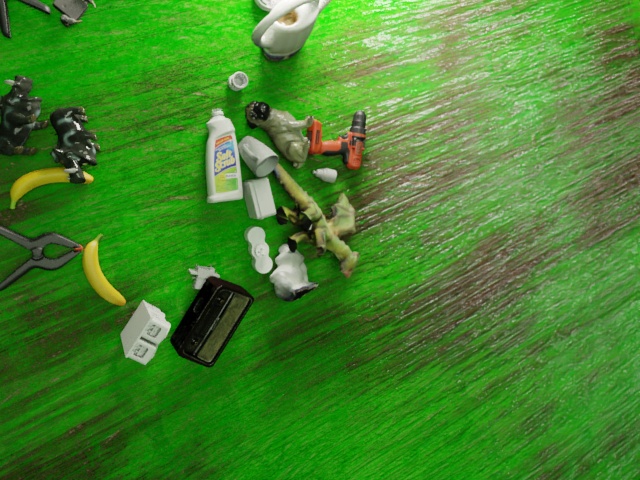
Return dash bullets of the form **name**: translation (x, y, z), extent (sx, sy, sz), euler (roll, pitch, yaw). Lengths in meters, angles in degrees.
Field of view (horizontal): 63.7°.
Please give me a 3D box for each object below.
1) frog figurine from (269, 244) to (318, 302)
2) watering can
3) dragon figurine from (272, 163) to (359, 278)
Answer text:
- **frog figurine**: translation (-0.093, 0.095, 1.512), extent (0.138, 0.161, 0.120), euler (-18, -22, -42)
- **watering can**: translation (-0.046, -0.607, 1.403), extent (0.351, 0.104, 0.222), euler (-36, 2, -18)
- **dragon figurine**: translation (0.005, -0.077, 1.525), extent (0.245, 0.411, 0.121), euler (-17, -5, -45)
